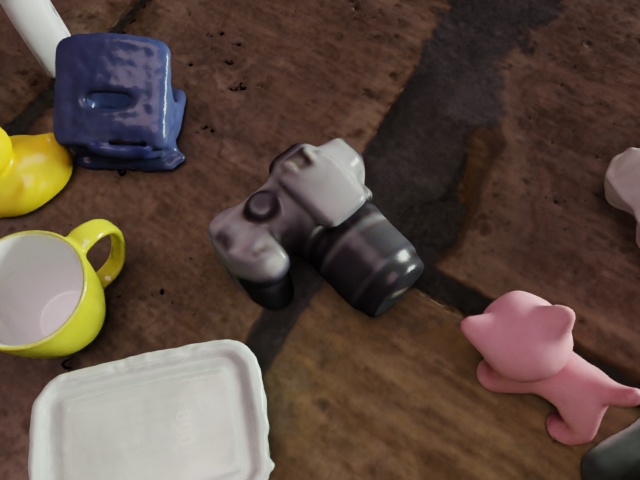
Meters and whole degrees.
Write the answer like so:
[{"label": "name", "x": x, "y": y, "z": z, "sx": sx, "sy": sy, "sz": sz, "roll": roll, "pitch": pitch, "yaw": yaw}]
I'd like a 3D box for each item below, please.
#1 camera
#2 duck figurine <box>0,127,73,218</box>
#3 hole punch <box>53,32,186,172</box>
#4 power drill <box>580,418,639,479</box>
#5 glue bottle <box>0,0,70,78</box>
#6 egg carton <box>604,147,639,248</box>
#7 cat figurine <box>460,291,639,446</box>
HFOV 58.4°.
[{"label": "camera", "x": 0.004, "y": 0.002, "z": 0.454, "sx": 0.143, "sy": 0.101, "sz": 0.136, "roll": -40, "pitch": 71, "yaw": -14}, {"label": "duck figurine", "x": -0.279, "y": -0.072, "z": 0.501, "sx": 0.104, "sy": 0.086, "sz": 0.077, "roll": -25, "pitch": 68, "yaw": -9}, {"label": "hole punch", "x": -0.180, "y": -0.122, "z": 0.517, "sx": 0.108, "sy": 0.091, "sz": 0.101, "roll": 2, "pitch": 67, "yaw": 3}, {"label": "power drill", "x": 0.249, "y": 0.132, "z": 0.333, "sx": 0.230, "sy": 0.208, "sz": 0.075, "roll": -28, "pitch": 69, "yaw": -10}, {"label": "glue bottle", "x": -0.275, "y": -0.230, "z": 0.521, "sx": 0.037, "sy": 0.173, "sz": 0.078, "roll": -25, "pitch": 68, "yaw": -9}, {"label": "egg carton", "x": 0.312, "y": -0.020, "z": 0.473, "sx": 0.107, "sy": 0.069, "sz": 0.150, "roll": -22, "pitch": 68, "yaw": -8}, {"label": "cat figurine", "x": 0.161, "y": 0.083, "z": 0.406, "sx": 0.127, "sy": 0.118, "sz": 0.067, "roll": 32, "pitch": 71, "yaw": 14}]
